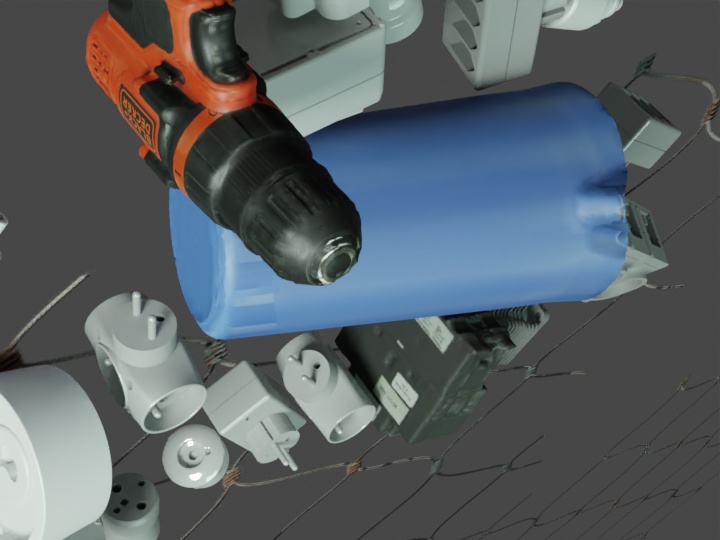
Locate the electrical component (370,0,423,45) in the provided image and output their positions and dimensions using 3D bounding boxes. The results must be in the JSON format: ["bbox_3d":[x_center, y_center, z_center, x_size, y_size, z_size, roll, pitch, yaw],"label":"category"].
[{"bbox_3d":[0.010,-0.146,0.552,0.040,0.040,0.046,-33,146,-10],"label":"electrical component"}]

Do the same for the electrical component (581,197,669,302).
[{"bbox_3d":[0.188,-0.018,0.898,0.089,0.061,0.150,-24,161,28],"label":"electrical component"}]

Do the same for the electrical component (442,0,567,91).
[{"bbox_3d":[0.093,-0.156,0.613,0.076,0.047,0.083,-20,149,-13],"label":"electrical component"}]

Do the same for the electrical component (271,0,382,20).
[{"bbox_3d":[-0.008,-0.158,0.492,0.078,0.058,0.057,-31,154,-14],"label":"electrical component"}]

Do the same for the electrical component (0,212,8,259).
[{"bbox_3d":[-0.194,-0.004,0.528,0.061,0.035,0.035,-50,151,16],"label":"electrical component"}]

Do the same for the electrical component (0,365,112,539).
[{"bbox_3d":[-0.189,0.107,0.628,0.060,0.108,0.108,-16,146,-46],"label":"electrical component"}]

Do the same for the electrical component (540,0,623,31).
[{"bbox_3d":[0.137,-0.169,0.666,0.078,0.040,0.040,-8,140,-44],"label":"electrical component"}]

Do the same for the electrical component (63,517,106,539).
[{"bbox_3d":[-0.213,0.170,0.700,0.048,0.099,0.100,-33,155,17],"label":"electrical component"}]

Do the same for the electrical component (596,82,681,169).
[{"bbox_3d":[0.198,-0.098,0.839,0.066,0.047,0.076,5,130,-53],"label":"electrical component"}]

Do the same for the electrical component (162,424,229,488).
[{"bbox_3d":[-0.122,0.147,0.832,0.048,0.048,0.062,-36,159,-4],"label":"electrical component"}]

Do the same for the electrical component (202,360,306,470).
[{"bbox_3d":[-0.071,0.120,0.816,0.047,0.075,0.083,-38,153,0],"label":"electrical component"}]

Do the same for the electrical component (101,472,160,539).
[{"bbox_3d":[-0.176,0.186,0.824,0.045,0.045,0.055,-24,149,-26],"label":"electrical component"}]

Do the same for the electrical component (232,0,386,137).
[{"bbox_3d":[-0.042,-0.100,0.533,0.096,0.061,0.061,-28,151,-19],"label":"electrical component"}]

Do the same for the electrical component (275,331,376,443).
[{"bbox_3d":[-0.033,0.083,0.804,0.043,0.077,0.079,-40,152,3],"label":"electrical component"}]

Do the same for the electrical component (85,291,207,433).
[{"bbox_3d":[-0.127,0.044,0.632,0.044,0.077,0.079,-23,149,-26],"label":"electrical component"}]
